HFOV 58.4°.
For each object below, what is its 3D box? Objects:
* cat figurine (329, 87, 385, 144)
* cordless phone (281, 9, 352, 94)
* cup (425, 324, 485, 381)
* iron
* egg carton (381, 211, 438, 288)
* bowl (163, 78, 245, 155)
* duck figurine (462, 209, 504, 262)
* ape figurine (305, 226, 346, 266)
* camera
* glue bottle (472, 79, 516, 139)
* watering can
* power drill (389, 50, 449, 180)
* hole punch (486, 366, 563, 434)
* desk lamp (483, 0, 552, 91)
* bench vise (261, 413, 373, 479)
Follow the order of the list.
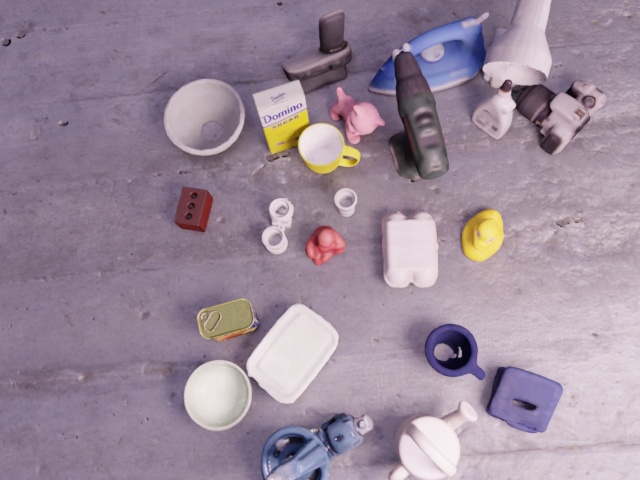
[{"bbox_3d":[0.072,-0.254,1.148,0.067,0.118,0.127,-36,76,-6],"label":"cat figurine"},{"bbox_3d":[-0.009,-0.391,1.154,0.147,0.185,0.094,-27,75,-4],"label":"cordless phone"},{"bbox_3d":[0.240,0.209,1.025,0.117,0.095,0.092,39,80,12],"label":"cup"},{"bbox_3d":[0.220,-0.380,1.161,0.258,0.141,0.118,-20,75,-2],"label":"iron"},{"bbox_3d":[0.172,0.018,1.094,0.107,0.069,0.150,-3,75,3],"label":"egg carton"},{"bbox_3d":[-0.231,-0.243,1.184,0.167,0.075,0.167,-1,75,3],"label":"bowl"},{"bbox_3d":[0.315,-0.016,1.086,0.077,0.086,0.105,26,78,10],"label":"duck figurine"},{"bbox_3d":[0.010,0.004,1.095,0.077,0.092,0.076,6,75,5],"label":"ape figurine"},{"bbox_3d":[0.471,-0.268,1.138,0.136,0.101,0.143,42,81,13],"label":"camera"},{"bbox_3d":[0.344,-0.260,1.105,0.078,0.173,0.037,43,81,13],"label":"glue bottle"},{"bbox_3d":[0.182,0.335,0.943,0.100,0.194,0.173,25,78,10],"label":"watering can"},{"bbox_3d":[0.178,-0.209,1.082,0.075,0.208,0.229,-16,74,-1],"label":"power drill"},{"bbox_3d":[0.357,0.281,1.001,0.108,0.091,0.101,18,77,8],"label":"hole punch"},{"bbox_3d":[0.385,-0.376,1.114,0.118,0.213,0.203,15,76,7],"label":"desk lamp"},{"bbox_3d":[-0.018,0.341,0.939,0.121,0.220,0.207,42,81,13],"label":"bench vise"}]
